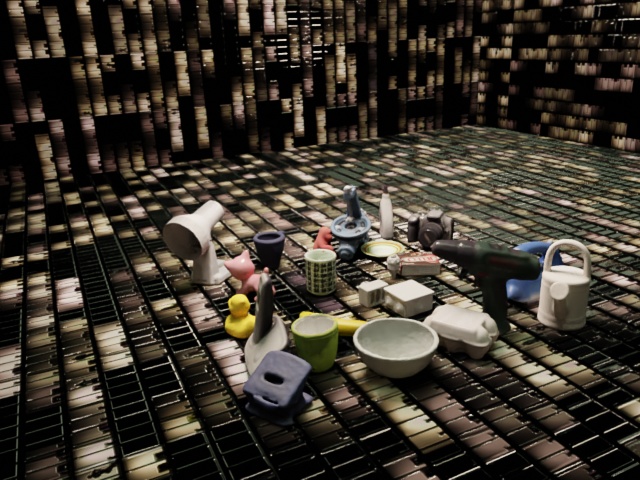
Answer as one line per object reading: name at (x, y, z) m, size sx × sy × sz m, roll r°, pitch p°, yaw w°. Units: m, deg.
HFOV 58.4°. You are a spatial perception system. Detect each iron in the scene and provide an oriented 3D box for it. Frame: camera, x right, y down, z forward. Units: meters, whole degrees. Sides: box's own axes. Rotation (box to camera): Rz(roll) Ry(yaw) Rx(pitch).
iron at (0.530, 0.062, 1.420) m, size 0.259 × 0.141 × 0.118 m, roll -13°, pitch 23°, yaw -28°

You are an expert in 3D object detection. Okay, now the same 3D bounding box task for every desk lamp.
desk lamp at (-0.316, 0.012, 1.551) m, size 0.117 × 0.214 × 0.204 m, roll 7°, pitch 22°, yaw 24°

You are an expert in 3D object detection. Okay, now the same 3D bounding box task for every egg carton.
egg carton at (0.293, 0.190, 1.201) m, size 0.149 × 0.069 × 0.107 m, roll 11°, pitch 24°, yaw 32°

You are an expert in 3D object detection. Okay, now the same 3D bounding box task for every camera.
camera at (0.333, -0.036, 1.773) m, size 0.142 × 0.101 × 0.137 m, roll 6°, pitch 22°, yaw 23°

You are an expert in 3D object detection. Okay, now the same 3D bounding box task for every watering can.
watering can at (0.538, 0.095, 1.252) m, size 0.100 × 0.194 × 0.173 m, roll 1°, pitch 20°, yaw 9°

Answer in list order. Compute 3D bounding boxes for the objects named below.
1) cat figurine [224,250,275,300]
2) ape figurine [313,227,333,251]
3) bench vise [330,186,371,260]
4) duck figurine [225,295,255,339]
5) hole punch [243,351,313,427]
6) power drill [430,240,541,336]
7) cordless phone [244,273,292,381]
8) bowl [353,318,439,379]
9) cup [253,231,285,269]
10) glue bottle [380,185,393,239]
cat figurine at (-0.181, 0.087, 1.470) m, size 0.127 × 0.118 × 0.067 m, roll 9°, pitch 23°, yaw 30°
ape figurine at (0.016, 0.006, 1.707) m, size 0.076 × 0.092 × 0.078 m, roll 4°, pitch 21°, yaw 16°
bench vise at (0.091, -0.071, 1.723) m, size 0.121 × 0.220 × 0.207 m, roll -2°, pitch 20°, yaw 2°
duck figurine at (-0.177, 0.167, 1.294) m, size 0.078 × 0.086 × 0.104 m, roll -15°, pitch 23°, yaw -31°
hole punch at (-0.074, 0.261, 1.017) m, size 0.108 × 0.091 × 0.101 m, roll 11°, pitch 24°, yaw 33°
power drill at (0.353, 0.099, 1.241) m, size 0.229 × 0.208 × 0.075 m, roll -1°, pitch 20°, yaw 5°
cordless phone at (-0.107, 0.170, 1.132) m, size 0.094 × 0.185 × 0.147 m, roll -8°, pitch 21°, yaw -14°
bowl at (0.149, 0.222, 1.123) m, size 0.167 × 0.075 × 0.167 m, roll -2°, pitch 20°, yaw 1°
cup at (-0.138, 0.028, 1.661) m, size 0.091 × 0.095 × 0.118 m, roll 9°, pitch 23°, yaw 28°
glue bottle at (0.211, -0.094, 1.841) m, size 0.037 × 0.173 × 0.078 m, roll -5°, pitch 20°, yaw -6°
